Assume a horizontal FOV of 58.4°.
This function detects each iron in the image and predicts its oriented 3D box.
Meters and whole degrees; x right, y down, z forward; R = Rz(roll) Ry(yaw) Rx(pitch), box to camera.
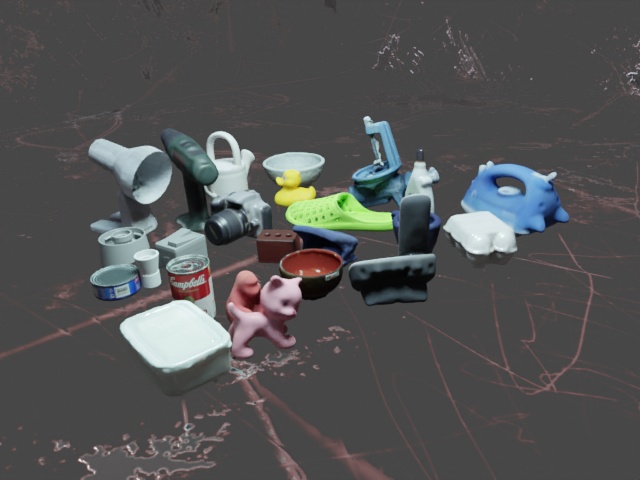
[{"bbox_3d":[0.406,-0.104,1.244,0.119,0.141,0.257,-18,28,-30],"label":"iron"}]

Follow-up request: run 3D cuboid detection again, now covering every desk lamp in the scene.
[{"bbox_3d":[-0.423,-0.112,1.257,0.202,0.214,0.118,10,28,27],"label":"desk lamp"}]

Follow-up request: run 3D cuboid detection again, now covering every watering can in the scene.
[{"bbox_3d":[-0.226,-0.169,1.387,0.100,0.194,0.173,2,25,10],"label":"watering can"}]

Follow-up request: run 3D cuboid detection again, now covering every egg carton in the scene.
[{"bbox_3d":[0.313,-0.004,1.119,0.107,0.069,0.150,-8,25,-11],"label":"egg carton"}]

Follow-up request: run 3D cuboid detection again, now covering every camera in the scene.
[{"bbox_3d":[-0.193,-0.051,1.236,0.142,0.101,0.137,15,30,34],"label":"camera"}]

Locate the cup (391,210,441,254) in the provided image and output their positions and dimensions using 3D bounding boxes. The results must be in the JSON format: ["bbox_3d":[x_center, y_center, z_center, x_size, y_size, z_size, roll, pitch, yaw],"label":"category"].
[{"bbox_3d":[0.175,-0.003,1.100,0.092,0.095,0.117,-17,28,-29],"label":"cup"}]

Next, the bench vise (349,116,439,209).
[{"bbox_3d":[0.169,-0.180,1.340,0.207,0.220,0.121,-2,24,1],"label":"bench vise"}]

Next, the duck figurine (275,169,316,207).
[{"bbox_3d":[-0.063,-0.132,1.420,0.104,0.086,0.077,2,25,11],"label":"duck figurine"}]

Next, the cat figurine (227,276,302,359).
[{"bbox_3d":[-0.079,0.104,0.862,0.128,0.118,0.067,-12,26,-19],"label":"cat figurine"}]

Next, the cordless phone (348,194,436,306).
[{"bbox_3d":[0.122,0.010,0.966,0.148,0.185,0.094,-7,25,-10],"label":"cordless phone"}]

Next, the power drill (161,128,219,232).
[{"bbox_3d":[-0.296,-0.134,1.299,0.076,0.208,0.228,-19,29,-31],"label":"power drill"}]

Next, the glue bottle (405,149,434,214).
[{"bbox_3d":[0.217,-0.113,1.244,0.037,0.173,0.077,-17,28,-28],"label":"glue bottle"}]

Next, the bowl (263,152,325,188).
[{"bbox_3d":[-0.068,-0.179,1.538,0.167,0.075,0.167,-2,24,1],"label":"bowl"}]

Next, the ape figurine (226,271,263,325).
[{"bbox_3d":[-0.116,0.094,0.919,0.075,0.092,0.078,14,29,32],"label":"ape figurine"}]

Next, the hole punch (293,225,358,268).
[{"bbox_3d":[0.010,0.004,1.106,0.108,0.091,0.101,14,29,33],"label":"hole punch"}]
